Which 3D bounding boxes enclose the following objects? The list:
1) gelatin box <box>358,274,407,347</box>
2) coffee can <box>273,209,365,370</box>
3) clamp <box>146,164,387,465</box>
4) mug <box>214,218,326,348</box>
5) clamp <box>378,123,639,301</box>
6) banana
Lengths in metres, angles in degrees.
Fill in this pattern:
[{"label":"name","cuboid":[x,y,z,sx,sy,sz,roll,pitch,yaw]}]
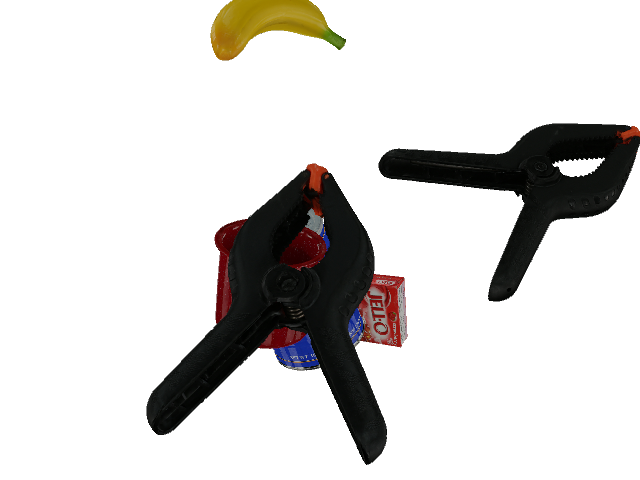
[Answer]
[{"label":"gelatin box","cuboid":[0.068,0.085,1.330,0.073,0.089,0.030,7,29,23]},{"label":"coffee can","cuboid":[-0.024,0.049,1.111,0.103,0.140,0.103,-17,29,10]},{"label":"clamp","cuboid":[-0.006,0.038,0.558,0.120,0.171,0.039,16,-28,10]},{"label":"mug","cuboid":[-0.034,0.040,0.889,0.117,0.081,0.093,16,27,19]},{"label":"clamp","cuboid":[0.172,-0.037,0.839,0.209,0.165,0.036,-17,-39,-15]},{"label":"banana","cuboid":[-0.047,-0.200,0.974,0.070,0.037,0.197,41,32,19]}]
